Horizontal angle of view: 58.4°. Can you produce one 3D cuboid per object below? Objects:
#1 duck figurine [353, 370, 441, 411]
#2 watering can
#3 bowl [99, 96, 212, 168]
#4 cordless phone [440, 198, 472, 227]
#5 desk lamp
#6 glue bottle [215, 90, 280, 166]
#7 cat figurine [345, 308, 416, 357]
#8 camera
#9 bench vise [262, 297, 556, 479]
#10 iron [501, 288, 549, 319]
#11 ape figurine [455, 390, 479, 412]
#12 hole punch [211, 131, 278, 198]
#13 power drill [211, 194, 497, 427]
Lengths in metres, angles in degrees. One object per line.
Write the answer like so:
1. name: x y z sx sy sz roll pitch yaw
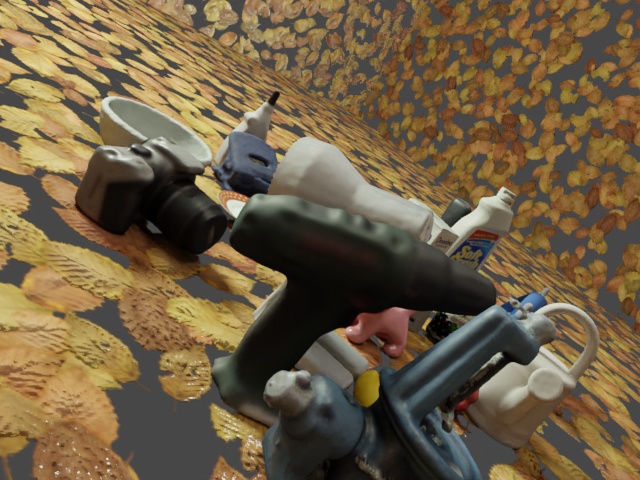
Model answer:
1. duck figurine: 0.094 0.164 0.609 0.104 0.086 0.077 33 17 -3
2. watering can: 0.281 0.171 0.742 0.101 0.194 0.173 31 17 -10
3. bowl: -0.242 -0.129 0.812 0.168 0.074 0.167 30 17 -10
4. cordless phone: 0.215 -0.022 1.160 0.147 0.185 0.094 43 19 29
5. desk lamp: 0.014 0.020 0.635 0.203 0.213 0.118 38 18 14
6. glue bottle: -0.122 -0.201 1.056 0.078 0.173 0.037 17 24 -43
7. cat figurine: 0.083 0.081 0.757 0.128 0.117 0.067 23 20 -31
8. camera: -0.180 -0.052 0.672 0.136 0.100 0.143 39 18 17
9. bench vise: 0.072 0.131 0.429 0.208 0.219 0.121 17 23 -42
10. iron: 0.343 0.149 1.002 0.118 0.141 0.259 40 18 20
11. ape figurine: 0.176 0.170 0.729 0.076 0.092 0.077 15 25 -46
12. hole punch: -0.117 -0.124 0.997 0.109 0.091 0.100 17 24 -43
13. power drill: 0.009 0.069 0.503 0.230 0.208 0.075 30 17 -12
